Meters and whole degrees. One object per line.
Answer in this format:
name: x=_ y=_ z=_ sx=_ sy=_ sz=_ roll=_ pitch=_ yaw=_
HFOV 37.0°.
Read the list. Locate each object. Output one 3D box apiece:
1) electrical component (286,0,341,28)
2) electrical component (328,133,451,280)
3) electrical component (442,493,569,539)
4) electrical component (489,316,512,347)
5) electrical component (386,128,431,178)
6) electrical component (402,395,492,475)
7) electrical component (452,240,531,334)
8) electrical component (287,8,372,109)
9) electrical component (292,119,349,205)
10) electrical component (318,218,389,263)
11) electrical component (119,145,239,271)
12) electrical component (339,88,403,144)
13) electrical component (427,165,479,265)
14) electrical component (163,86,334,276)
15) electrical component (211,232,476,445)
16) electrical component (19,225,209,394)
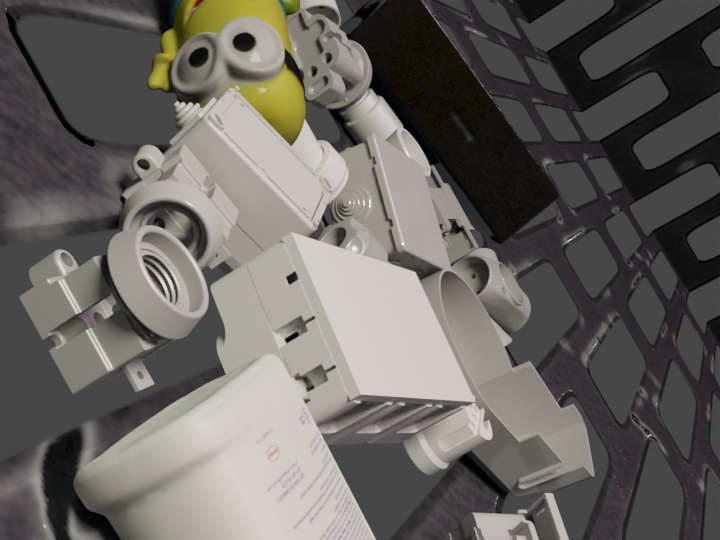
electrical component: x=-0.047 y=-0.238 z=0.923 sx=0.043 sy=0.043 sz=0.081 roll=33 pitch=32 yaw=-51
electrical component: x=0.017 y=-0.038 z=0.762 sx=0.100 sy=0.048 sz=0.099 roll=22 pitch=50 yaw=-62
electrical component: x=0.089 y=0.194 z=0.584 sx=0.063 sy=0.078 sz=0.121 roll=9 pitch=46 yaw=-27
electrical component: x=0.082 y=0.040 z=0.836 sx=0.065 sy=0.044 sz=0.044 roll=56 pitch=19 yaw=7
electrical component: x=0.020 y=-0.078 z=0.835 sx=0.045 sy=0.055 sz=0.045 roll=48 pitch=22 yaw=-27
electrical component: x=0.054 y=0.100 z=0.671 sx=0.040 sy=0.046 sz=0.040 roll=48 pitch=22 yaw=-27
electrical component: x=0.107 y=0.008 z=0.935 sx=0.077 sy=0.044 sz=0.079 roll=36 pitch=30 yaw=-47
electrical component: x=-0.027 y=-0.159 z=0.838 sx=0.057 sy=0.058 sz=0.078 roll=20 pitch=43 yaw=-56
electrical component: x=-0.040 y=-0.071 z=0.697 sx=0.055 sy=0.045 sz=0.045 roll=46 pitch=24 yaw=-34
electrical component: x=0.000 y=0.000 z=0.692 sx=0.062 sy=0.043 sz=0.043 roll=47 pitch=23 yaw=-34
electrical component: x=-0.088 y=-0.025 z=0.515 sx=0.066 sy=0.048 sz=0.055 roll=52 pitch=13 yaw=-19
electrical component: x=0.002 y=-0.132 z=0.892 sx=0.078 sy=0.040 sz=0.040 roll=51 pitch=21 yaw=-22
electrical component: x=0.058 y=-0.043 z=0.897 sx=0.081 sy=0.042 sz=0.064 roll=62 pitch=23 yaw=9
electrical component: x=-0.071 y=-0.048 z=0.577 sx=0.096 sy=0.061 sz=0.061 roll=45 pitch=22 yaw=-13
electrical component: x=-0.008 y=0.044 z=0.581 sx=0.150 sy=0.062 sz=0.089 roll=16 pitch=46 yaw=-62
electrical component: x=-0.094 y=0.014 z=0.427 sx=0.066 sy=0.055 sz=0.048 roll=60 pitch=20 yaw=3
